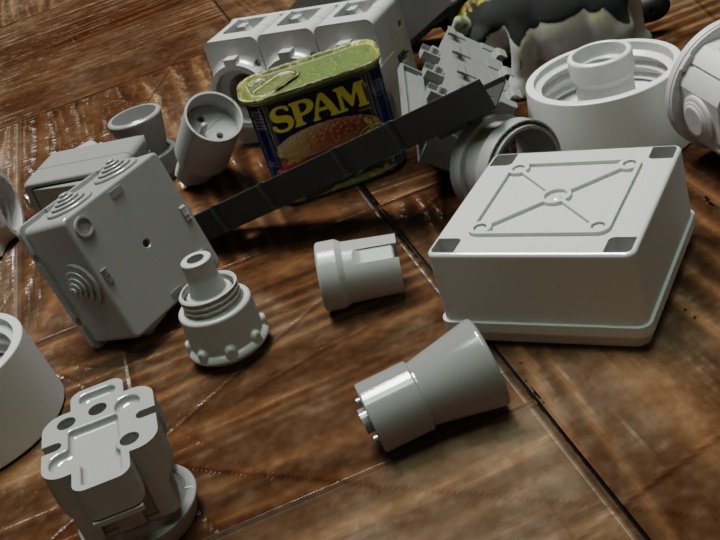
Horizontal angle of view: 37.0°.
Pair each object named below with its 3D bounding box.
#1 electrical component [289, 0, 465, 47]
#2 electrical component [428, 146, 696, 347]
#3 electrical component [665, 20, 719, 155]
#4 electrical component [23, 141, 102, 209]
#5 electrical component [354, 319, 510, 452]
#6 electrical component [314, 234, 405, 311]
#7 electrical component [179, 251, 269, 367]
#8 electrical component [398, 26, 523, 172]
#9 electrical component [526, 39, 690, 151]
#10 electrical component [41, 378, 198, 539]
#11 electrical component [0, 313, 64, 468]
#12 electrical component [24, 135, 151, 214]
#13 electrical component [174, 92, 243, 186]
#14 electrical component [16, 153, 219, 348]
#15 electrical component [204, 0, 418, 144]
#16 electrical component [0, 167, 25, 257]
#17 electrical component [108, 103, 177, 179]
[{"bbox_3d":[0.021,-0.223,0.868,0.062,0.089,0.150,-42,6,-38],"label":"electrical component"},{"bbox_3d":[0.107,-0.015,0.557,0.109,0.056,0.108,0,34,30],"label":"electrical component"},{"bbox_3d":[0.222,-0.101,0.618,0.080,0.080,0.051,-22,34,-7],"label":"electrical component"},{"bbox_3d":[-0.235,-0.073,0.870,0.078,0.040,0.040,-34,32,-26],"label":"electrical component"},{"bbox_3d":[0.031,0.056,0.497,0.065,0.044,0.044,-26,29,-3],"label":"electrical component"},{"bbox_3d":[0.000,0.000,0.612,0.046,0.040,0.040,-11,29,2],"label":"electrical component"},{"bbox_3d":[-0.081,0.019,0.600,0.048,0.062,0.048,-14,29,8],"label":"electrical component"},{"bbox_3d":[0.070,-0.115,0.731,0.079,0.063,0.121,21,27,-12],"label":"electrical component"},{"bbox_3d":[0.159,-0.112,0.691,0.108,0.060,0.108,-14,29,8],"label":"electrical component"},{"bbox_3d":[-0.108,0.095,0.491,0.058,0.057,0.078,-21,29,-5],"label":"electrical component"},{"bbox_3d":[-0.230,0.066,0.604,0.108,0.060,0.108,-14,29,8],"label":"electrical component"},{"bbox_3d":[-0.199,-0.052,0.790,0.096,0.061,0.061,-8,30,17],"label":"electrical component"},{"bbox_3d":[-0.118,-0.095,0.817,0.043,0.043,0.081,-37,-10,-30],"label":"electrical component"},{"bbox_3d":[-0.144,-0.013,0.656,0.048,0.099,0.099,-9,28,42],"label":"electrical component"},{"bbox_3d":[-0.037,-0.154,0.845,0.150,0.089,0.061,-1,33,28],"label":"electrical component"},{"bbox_3d":[-0.303,-0.044,0.849,0.056,0.050,0.089,-17,29,3],"label":"electrical component"},{"bbox_3d":[-0.172,-0.100,0.863,0.045,0.055,0.045,-14,29,8],"label":"electrical component"}]
